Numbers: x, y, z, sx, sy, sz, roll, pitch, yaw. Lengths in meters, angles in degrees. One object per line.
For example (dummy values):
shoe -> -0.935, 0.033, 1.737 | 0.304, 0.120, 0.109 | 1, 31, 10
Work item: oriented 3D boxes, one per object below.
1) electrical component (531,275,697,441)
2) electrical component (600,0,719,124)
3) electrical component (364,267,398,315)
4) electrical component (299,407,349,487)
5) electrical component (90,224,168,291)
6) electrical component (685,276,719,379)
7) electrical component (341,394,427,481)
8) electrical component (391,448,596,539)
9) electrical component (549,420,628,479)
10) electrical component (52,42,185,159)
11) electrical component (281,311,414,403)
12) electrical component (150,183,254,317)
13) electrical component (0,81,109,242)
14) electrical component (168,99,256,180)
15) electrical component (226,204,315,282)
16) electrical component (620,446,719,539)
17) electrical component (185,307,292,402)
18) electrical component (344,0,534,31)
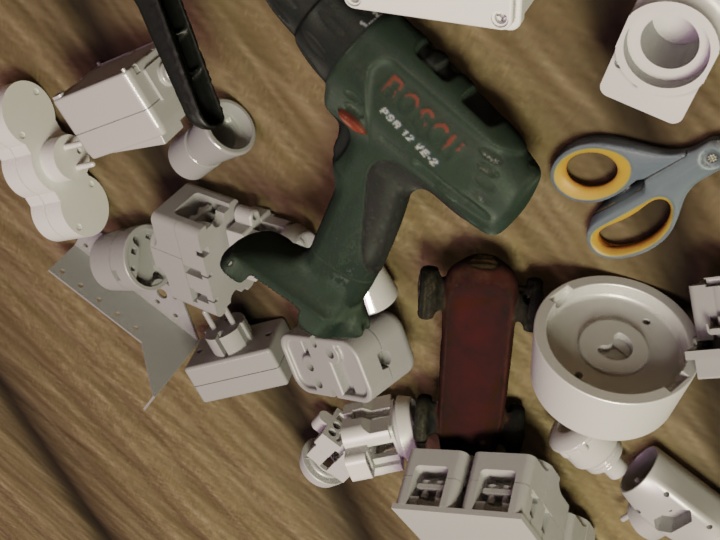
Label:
electrical component -> 0.166, 0.063, 0.719 | 0.108, 0.108, 0.060 | 19, 139, 15
electrical component -> 0.172, -0.132, 0.585 | 0.050, 0.055, 0.089 | 25, 134, 9
electrical component -> 0.000, 0.000, 0.801 | 0.045, 0.045, 0.055 | 0, 125, 30
electrical component -> -0.022, 0.160, 0.947 | 0.066, 0.048, 0.055 | 37, 128, -3
electrical component -> -0.191, -0.009, 0.897 | 0.047, 0.055, 0.055 | -5, 124, 37
electrical component -> 0.267, 0.028, 0.653 | 0.121, 0.079, 0.063 | -8, 92, 34
electrical component -> 0.021, 0.135, 0.884 | 0.057, 0.078, 0.058 | -13, 120, 13
electrical component -> 0.117, 0.209, 0.864 | 0.105, 0.060, 0.186 | -3, 142, 31
electrical component -> 0.177, 0.133, 0.812 | 0.062, 0.048, 0.048 | 45, 135, -19
electrical component -> -0.160, -0.123, 0.777 | 0.096, 0.061, 0.061 | -12, 119, 36
electrical component -> -0.007, 0.062, 0.835 | 0.095, 0.059, 0.053 | 2, 118, 50
electrical component -> -0.126, -0.017, 0.847 | 0.056, 0.050, 0.089 | 20, 138, 27
electrical component -> -0.243, -0.087, 0.861 | 0.074, 0.052, 0.138 | -7, 122, 34
electrical component -> -0.112, -0.093, 0.791 | 0.044, 0.044, 0.065 | 48, 139, -13
electrical component -> -0.066, -0.016, 0.826 | 0.055, 0.048, 0.066 | 16, 133, 28
electrical component -> 0.232, 0.182, 0.821 | 0.077, 0.043, 0.079 | 37, 136, -3
electrical component -> -0.106, 0.061, 0.898 | 0.083, 0.047, 0.075 | -15, 118, 22
electrical component -> 0.046, -0.199, 0.601 | 0.109, 0.056, 0.108 | 13, 132, 20
